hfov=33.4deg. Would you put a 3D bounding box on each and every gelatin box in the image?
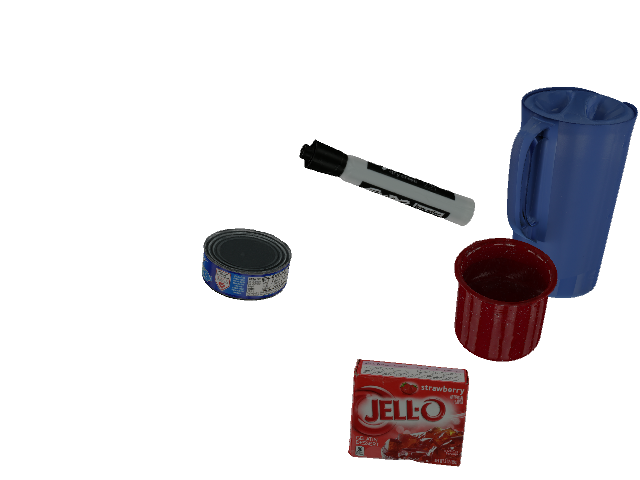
[{"bbox_3d":[0.068,0.135,0.834,0.089,0.073,0.030,5,19,5],"label":"gelatin box"}]

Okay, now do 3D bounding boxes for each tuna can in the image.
[{"bbox_3d":[-0.073,0.023,1.041,0.086,0.034,0.086,7,28,-4],"label":"tuna can"}]

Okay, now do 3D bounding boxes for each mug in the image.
[{"bbox_3d":[0.164,0.050,0.999,0.093,0.081,0.117,-11,41,-13],"label":"mug"}]

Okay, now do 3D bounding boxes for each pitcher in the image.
[{"bbox_3d":[0.289,-0.054,1.290,0.149,0.243,0.145,3,26,1],"label":"pitcher"}]

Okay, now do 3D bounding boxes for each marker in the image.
[{"bbox_3d":[0.043,-0.037,0.685,0.121,0.020,0.020,19,-6,-17],"label":"marker"}]
